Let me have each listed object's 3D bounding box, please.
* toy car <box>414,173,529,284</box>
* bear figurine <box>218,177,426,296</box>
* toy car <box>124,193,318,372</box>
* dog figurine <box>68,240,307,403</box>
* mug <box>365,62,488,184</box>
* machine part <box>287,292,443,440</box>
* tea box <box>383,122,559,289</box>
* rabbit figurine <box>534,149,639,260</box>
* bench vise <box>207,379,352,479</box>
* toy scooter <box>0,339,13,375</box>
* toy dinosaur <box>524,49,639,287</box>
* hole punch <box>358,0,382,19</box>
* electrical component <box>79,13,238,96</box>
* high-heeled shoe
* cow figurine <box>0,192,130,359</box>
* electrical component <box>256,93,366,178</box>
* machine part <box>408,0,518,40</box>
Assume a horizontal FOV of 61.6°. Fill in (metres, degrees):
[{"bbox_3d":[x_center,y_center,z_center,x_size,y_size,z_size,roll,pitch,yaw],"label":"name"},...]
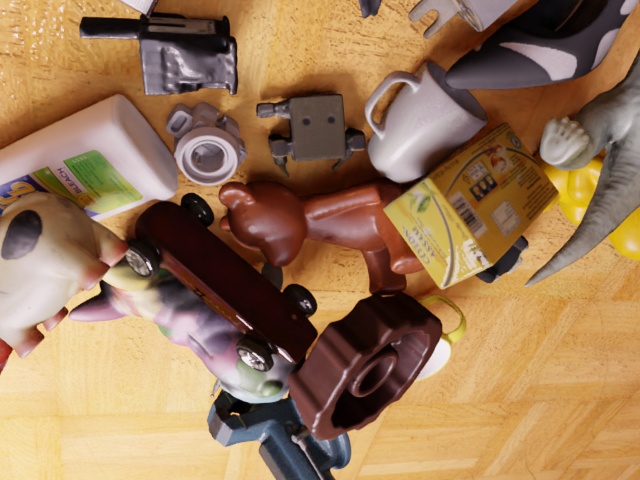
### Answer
[{"bbox_3d":[0.174,-0.010,0.641,0.201,0.056,0.073,27,110,-32],"label":"toy car"},{"bbox_3d":[-0.002,-0.005,0.554,0.196,0.132,0.120,-7,158,-17],"label":"bear figurine"},{"bbox_3d":[-0.091,0.041,0.513,0.202,0.089,0.053,40,143,-2],"label":"toy car"},{"bbox_3d":[-0.137,0.082,0.564,0.219,0.192,0.108,11,132,-40],"label":"dog figurine"},{"bbox_3d":[0.089,-0.110,0.524,0.109,0.081,0.107,15,130,-35],"label":"mug"},{"bbox_3d":[0.050,0.132,0.574,0.179,0.056,0.179,-27,141,-25],"label":"machine part"},{"bbox_3d":[0.152,-0.038,0.523,0.169,0.098,0.068,-32,176,-42],"label":"tea box"},{"bbox_3d":[0.322,-0.055,0.567,0.122,0.173,0.162,27,121,-26],"label":"rabbit figurine"},{"bbox_3d":[-0.021,0.215,0.717,0.240,0.224,0.128,-24,142,-35],"label":"bench vise"},{"bbox_3d":[-0.378,0.143,0.571,0.075,0.135,0.183,19,120,-25],"label":"toy scooter"},{"bbox_3d":[0.307,-0.136,0.441,0.192,0.131,0.404,5,122,-37],"label":"toy dinosaur"},{"bbox_3d":[0.049,-0.252,0.384,0.116,0.092,0.142,-22,135,-9],"label":"hole punch"},{"bbox_3d":[-0.128,-0.153,0.438,0.119,0.075,0.047,-6,129,-15],"label":"electrical component"},{"bbox_3d":[0.216,-0.224,0.456,0.249,0.086,0.145,-21,124,-9],"label":"high-heeled shoe"},{"bbox_3d":[-0.273,0.033,0.457,0.195,0.085,0.127,-39,102,19],"label":"cow figurine"},{"bbox_3d":[-0.007,-0.103,0.531,0.102,0.045,0.078,-12,101,-8],"label":"electrical component"},{"bbox_3d":[0.175,-0.256,0.432,0.243,0.079,0.079,-40,126,16],"label":"machine part"}]
